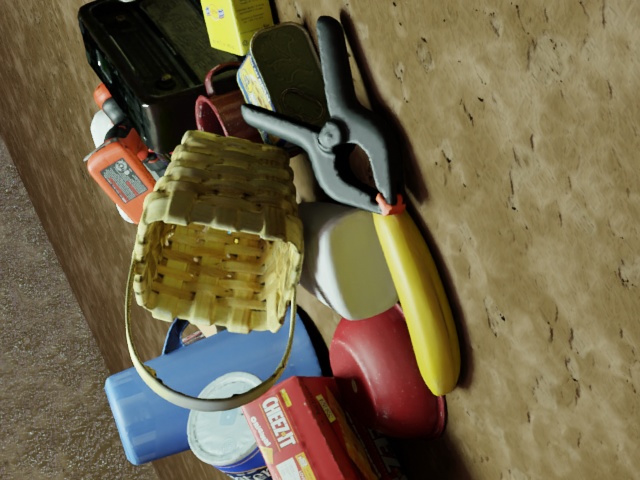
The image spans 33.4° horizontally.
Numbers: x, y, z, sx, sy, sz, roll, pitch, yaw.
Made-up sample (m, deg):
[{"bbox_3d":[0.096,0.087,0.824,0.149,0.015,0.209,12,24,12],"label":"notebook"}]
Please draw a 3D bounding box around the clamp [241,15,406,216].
[{"bbox_3d":[0.018,-0.097,0.875,0.171,0.039,0.120,45,123,17],"label":"clamp"}]

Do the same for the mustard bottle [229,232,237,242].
[{"bbox_3d":[-0.101,-0.048,1.244,0.096,0.058,0.192,67,161,11],"label":"mustard bottle"}]

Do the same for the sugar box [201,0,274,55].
[{"bbox_3d":[-0.092,-0.269,1.010,0.093,0.048,0.176,30,138,61],"label":"sugar box"}]

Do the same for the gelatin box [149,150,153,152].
[{"bbox_3d":[-0.156,-0.141,1.223,0.030,0.073,0.089,105,169,-60],"label":"gelatin box"}]

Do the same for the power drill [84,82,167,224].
[{"bbox_3d":[-0.218,-0.097,1.317,0.184,0.057,0.187,51,-165,-26],"label":"power drill"}]

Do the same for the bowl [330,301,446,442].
[{"bbox_3d":[0.054,0.128,1.022,0.162,0.055,0.162,53,155,37],"label":"bowl"}]

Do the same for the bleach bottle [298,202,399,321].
[{"bbox_3d":[-0.007,0.001,1.043,0.251,0.068,0.102,-153,48,-66],"label":"bleach bottle"}]

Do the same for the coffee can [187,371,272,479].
[{"bbox_3d":[-0.062,0.217,1.152,0.140,0.103,0.103,46,-178,-46],"label":"coffee can"}]

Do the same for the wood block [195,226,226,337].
[{"bbox_3d":[-0.135,0.058,1.398,0.206,0.090,0.091,39,146,54],"label":"wood block"}]

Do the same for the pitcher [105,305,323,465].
[{"bbox_3d":[-0.126,0.164,1.254,0.149,0.242,0.145,-123,19,-47],"label":"pitcher"}]

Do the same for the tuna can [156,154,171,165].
[{"bbox_3d":[-0.159,-0.125,1.276,0.034,0.086,0.086,4,114,70],"label":"tuna can"}]

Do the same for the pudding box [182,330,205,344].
[{"bbox_3d":[-0.139,0.132,1.448,0.039,0.113,0.090,67,161,-5],"label":"pudding box"}]

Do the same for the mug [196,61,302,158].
[{"bbox_3d":[-0.072,-0.121,1.056,0.117,0.081,0.093,68,161,2],"label":"mug"}]

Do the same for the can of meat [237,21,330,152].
[{"bbox_3d":[-0.033,-0.135,0.976,0.102,0.057,0.084,67,162,4],"label":"can of meat"}]

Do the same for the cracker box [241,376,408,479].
[{"bbox_3d":[0.018,0.220,1.053,0.164,0.072,0.213,64,-167,15],"label":"cracker box"}]

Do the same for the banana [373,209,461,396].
[{"bbox_3d":[0.082,0.054,0.896,0.070,0.037,0.198,19,127,65],"label":"banana"}]
